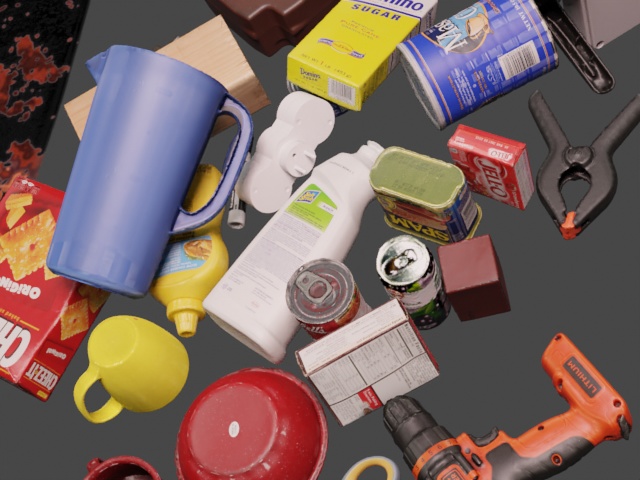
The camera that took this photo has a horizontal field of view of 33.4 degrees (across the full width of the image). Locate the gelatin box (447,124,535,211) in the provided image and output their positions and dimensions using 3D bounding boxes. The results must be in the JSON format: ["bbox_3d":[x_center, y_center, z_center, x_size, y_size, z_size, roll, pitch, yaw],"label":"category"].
[{"bbox_3d":[0.172,-0.072,1.068,0.073,0.089,0.030,23,71,28],"label":"gelatin box"}]

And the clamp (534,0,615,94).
[{"bbox_3d":[0.240,-0.248,1.134,0.036,0.164,0.210,-31,32,-1],"label":"clamp"}]

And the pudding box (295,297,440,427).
[{"bbox_3d":[0.046,0.116,1.007,0.113,0.090,0.039,-30,38,2],"label":"pudding box"}]

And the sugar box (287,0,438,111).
[{"bbox_3d":[0.049,-0.224,1.182,0.093,0.048,0.176,27,58,17],"label":"sugar box"}]

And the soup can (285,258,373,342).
[{"bbox_3d":[0.014,0.070,1.039,0.068,0.102,0.068,-8,61,15],"label":"soup can"}]

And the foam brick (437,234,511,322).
[{"bbox_3d":[0.148,0.037,1.025,0.053,0.078,0.051,-14,61,12],"label":"foam brick"}]

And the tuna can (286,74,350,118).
[{"bbox_3d":[0.007,-0.181,1.217,0.086,0.033,0.086,-8,61,15],"label":"tuna can"}]

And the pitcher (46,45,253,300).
[{"bbox_3d":[-0.182,-0.064,1.096,0.149,0.144,0.243,12,82,43],"label":"pitcher"}]

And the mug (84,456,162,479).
[{"bbox_3d":[-0.183,0.255,1.021,0.093,0.081,0.117,-45,58,-8],"label":"mug"}]

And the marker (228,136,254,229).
[{"bbox_3d":[-0.089,-0.070,1.200,0.020,0.020,0.121,-5,62,17],"label":"marker"}]

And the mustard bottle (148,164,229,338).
[{"bbox_3d":[-0.146,0.015,1.151,0.096,0.058,0.191,-14,59,15],"label":"mustard bottle"}]

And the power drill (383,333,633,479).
[{"bbox_3d":[0.168,0.170,0.961,0.187,0.057,0.185,-38,55,-1],"label":"power drill"}]

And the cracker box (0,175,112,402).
[{"bbox_3d":[-0.322,0.047,1.188,0.164,0.072,0.213,21,72,28],"label":"cracker box"}]

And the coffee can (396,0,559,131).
[{"bbox_3d":[0.165,-0.193,1.127,0.140,0.102,0.103,-28,57,3],"label":"coffee can"}]

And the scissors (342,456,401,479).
[{"bbox_3d":[-0.004,0.255,0.998,0.202,0.016,0.096,-8,59,15],"label":"scissors"}]

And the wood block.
[{"bbox_3d":[-0.173,-0.157,1.226,0.206,0.090,0.091,-29,71,2],"label":"wood block"}]

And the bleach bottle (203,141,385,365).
[{"bbox_3d":[-0.007,0.001,1.109,0.103,0.068,0.250,31,74,30],"label":"bleach bottle"}]

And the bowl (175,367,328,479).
[{"bbox_3d":[-0.076,0.191,1.035,0.162,0.055,0.162,-8,61,15],"label":"bowl"}]

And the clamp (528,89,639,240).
[{"bbox_3d":[0.270,-0.083,1.070,0.120,0.039,0.171,-7,64,22],"label":"clamp"}]

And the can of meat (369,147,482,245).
[{"bbox_3d":[0.106,-0.044,1.080,0.102,0.084,0.057,20,72,27],"label":"can of meat"}]
